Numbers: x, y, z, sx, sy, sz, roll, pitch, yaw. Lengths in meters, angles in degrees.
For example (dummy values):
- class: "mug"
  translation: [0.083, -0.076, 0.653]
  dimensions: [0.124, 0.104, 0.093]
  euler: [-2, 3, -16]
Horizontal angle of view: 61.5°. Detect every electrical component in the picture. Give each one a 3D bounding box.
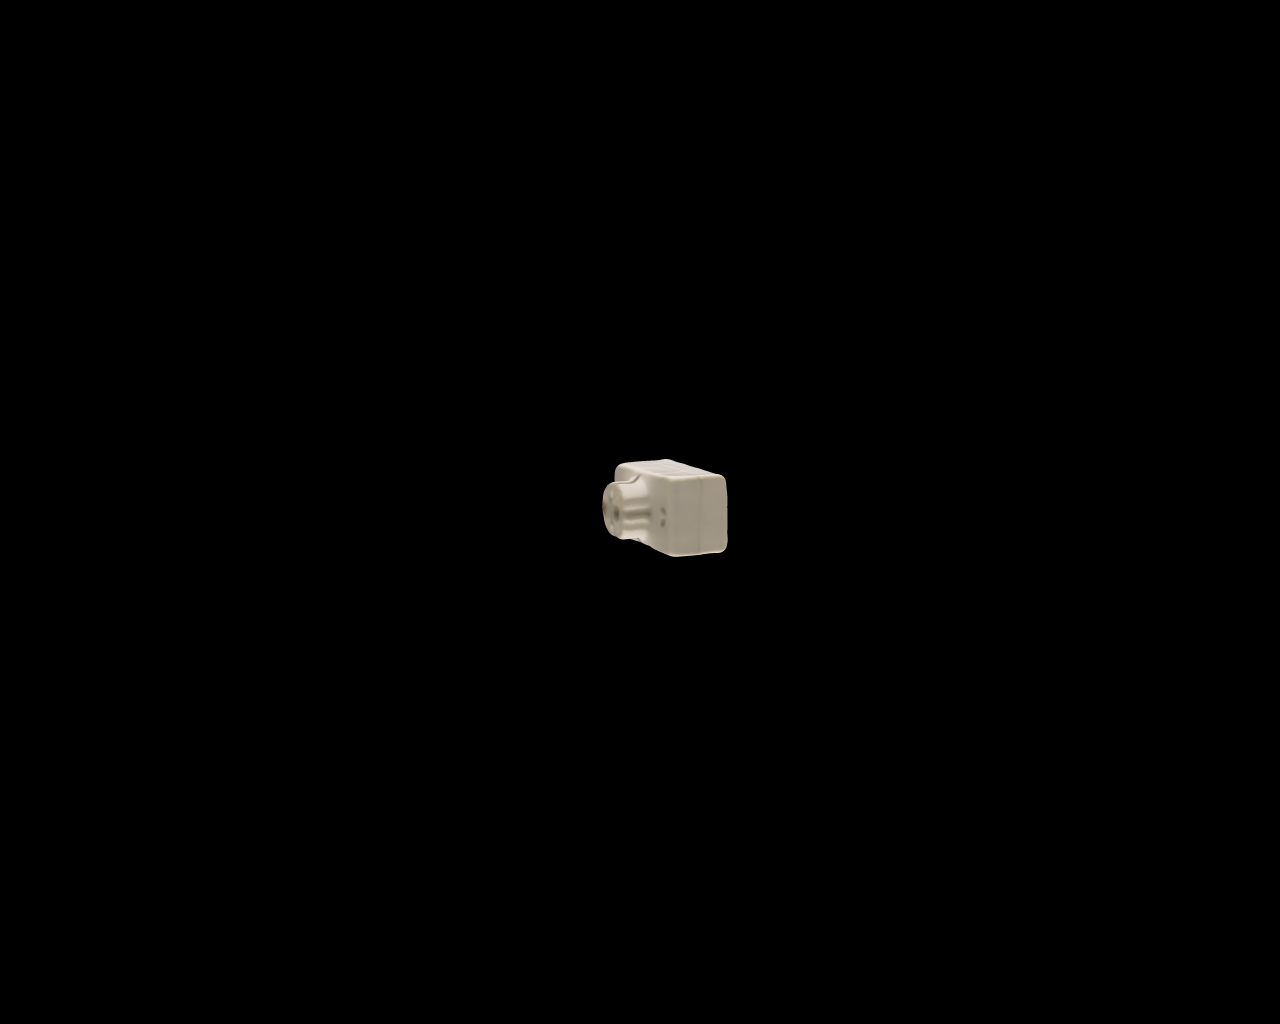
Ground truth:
- class: "electrical component"
  translation: [0.001, -0.003, 0.650]
  dimensions: [0.076, 0.047, 0.083]
  euler: [-4, 10, -23]
